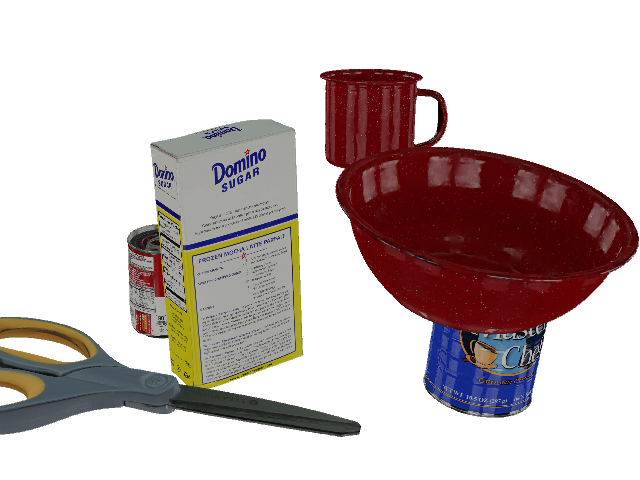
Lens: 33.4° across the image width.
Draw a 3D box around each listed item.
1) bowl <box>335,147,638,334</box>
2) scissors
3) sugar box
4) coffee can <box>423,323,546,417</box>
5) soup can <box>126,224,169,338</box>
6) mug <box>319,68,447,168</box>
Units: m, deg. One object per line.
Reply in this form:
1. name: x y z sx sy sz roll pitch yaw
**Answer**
1. bowl: 0.085 0.004 0.579 0.162 0.055 0.162 6 26 -3
2. scissors: -0.092 0.076 0.484 0.202 0.016 0.096 15 28 26
3. sugar box: -0.062 0.010 0.740 0.093 0.176 0.048 -16 26 -31
4. coffee can: 0.154 0.074 0.971 0.103 0.140 0.103 5 23 -2
5. soup can: -0.166 0.043 1.117 0.068 0.102 0.068 2 25 -1
6. mug: 0.057 -0.111 0.975 0.117 0.081 0.093 0 16 -1
